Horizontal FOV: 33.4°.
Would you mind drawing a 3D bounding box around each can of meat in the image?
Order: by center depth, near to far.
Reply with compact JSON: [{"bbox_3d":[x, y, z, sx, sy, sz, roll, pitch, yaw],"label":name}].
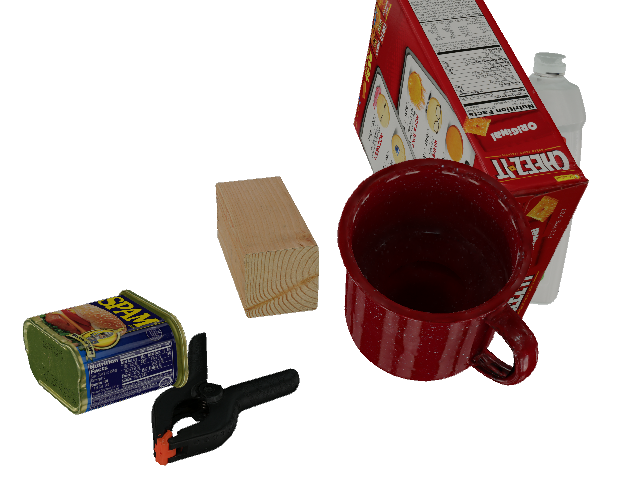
[{"bbox_3d":[-0.159,0.080,0.779,0.083,0.057,0.102,-14,22,-35],"label":"can of meat"}]

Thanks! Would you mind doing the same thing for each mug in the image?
[{"bbox_3d":[0.062,0.027,0.535,0.093,0.117,0.081,-39,-24,-22],"label":"mug"}]

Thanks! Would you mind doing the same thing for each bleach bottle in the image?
[{"bbox_3d":[0.209,-0.064,1.085,0.103,0.251,0.068,9,20,15],"label":"bleach bottle"}]

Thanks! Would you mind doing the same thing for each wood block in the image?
[{"bbox_3d":[-0.070,0.004,1.346,0.090,0.090,0.206,-6,28,-13],"label":"wood block"}]

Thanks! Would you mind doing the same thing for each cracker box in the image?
[{"bbox_3d":[0.096,-0.065,0.757,0.072,0.214,0.164,-11,-34,-15],"label":"cracker box"}]

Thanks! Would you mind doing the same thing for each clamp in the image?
[{"bbox_3d":[-0.113,0.147,1.014,0.120,0.039,0.171,20,31,29],"label":"clamp"}]
